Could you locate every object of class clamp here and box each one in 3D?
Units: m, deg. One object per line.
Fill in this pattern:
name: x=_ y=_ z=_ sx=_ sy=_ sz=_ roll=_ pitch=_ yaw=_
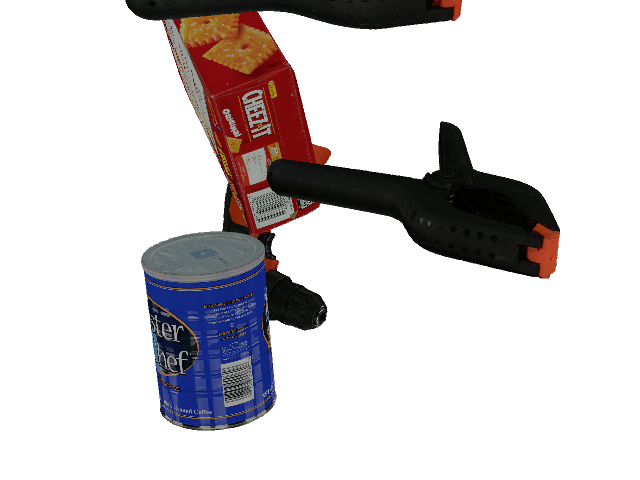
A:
clamp: x=-0.014 y=-0.135 z=0.556 sx=0.172 sy=0.039 sz=0.120 roll=11 pitch=42 yaw=15
clamp: x=0.071 y=-0.027 z=0.704 sx=0.164 sy=0.036 sz=0.210 roll=-13 pitch=29 yaw=-23

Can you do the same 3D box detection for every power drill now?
power drill: x=-0.052 y=-0.015 z=1.102 sx=0.185 sy=0.188 sz=0.057 roll=20 pitch=6 yaw=29

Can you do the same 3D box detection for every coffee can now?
coffee can: x=-0.093 y=0.075 z=0.906 sx=0.103 sy=0.140 sz=0.103 roll=-3 pitch=20 yaw=1

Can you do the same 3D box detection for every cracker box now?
cracker box: x=-0.074 y=-0.137 z=0.884 sx=0.072 sy=0.214 sz=0.164 roll=-22 pitch=-39 yaw=-7
